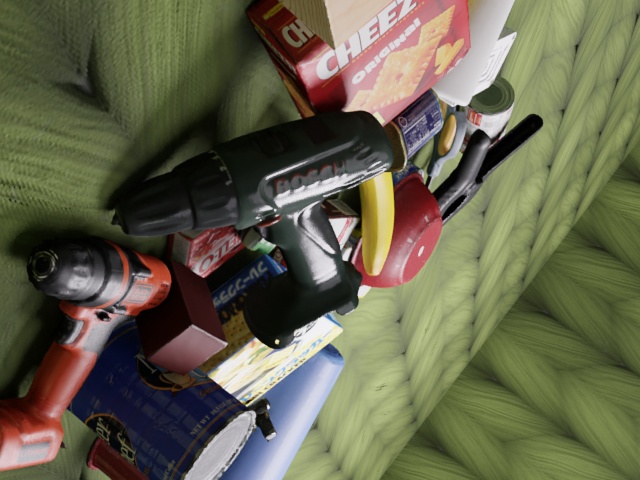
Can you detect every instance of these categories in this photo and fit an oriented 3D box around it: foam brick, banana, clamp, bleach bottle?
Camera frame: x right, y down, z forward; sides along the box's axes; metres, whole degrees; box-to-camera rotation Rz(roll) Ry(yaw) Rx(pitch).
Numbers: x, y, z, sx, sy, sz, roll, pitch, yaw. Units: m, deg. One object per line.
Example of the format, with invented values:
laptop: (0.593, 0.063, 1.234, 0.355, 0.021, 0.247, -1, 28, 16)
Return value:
foam brick: (-0.121, 0.065, 0.899, 0.053, 0.078, 0.051, -35, 140, 15)
banana: (0.054, -0.051, 1.178, 0.069, 0.037, 0.198, -48, 141, -33)
clamp: (0.187, -0.080, 1.374, 0.210, 0.036, 0.164, -49, 161, 28)
bleach bottle: (0.166, -0.265, 1.069, 0.251, 0.068, 0.103, -65, -159, 14)

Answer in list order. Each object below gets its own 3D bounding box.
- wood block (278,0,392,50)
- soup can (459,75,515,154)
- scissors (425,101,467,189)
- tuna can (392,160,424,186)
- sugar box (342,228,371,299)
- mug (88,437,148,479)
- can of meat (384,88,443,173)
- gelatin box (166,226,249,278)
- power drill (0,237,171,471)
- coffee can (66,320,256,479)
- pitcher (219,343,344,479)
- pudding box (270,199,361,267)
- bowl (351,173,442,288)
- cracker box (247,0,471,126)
wood block: (0.051, -0.243, 0.732, 0.206, 0.091, 0.090, -42, 158, -9)
soup can: (0.215, -0.162, 1.403, 0.068, 0.068, 0.102, -47, 161, -23)
scissors: (0.143, -0.110, 1.337, 0.202, 0.016, 0.096, 116, -26, -60)
tuna can: (0.091, -0.061, 1.329, 0.086, 0.034, 0.086, -47, 161, -22)
sugar box: (0.029, 0.033, 1.328, 0.093, 0.048, 0.176, -60, 159, 14)
mug: (-0.174, 0.226, 1.097, 0.093, 0.081, 0.117, -48, 161, -20)
can of meat: (0.059, -0.111, 1.042, 0.083, 0.102, 0.057, -43, 125, -42)
gelatin box: (-0.097, -0.004, 0.951, 0.089, 0.030, 0.073, -39, 158, -39)
power drill: (-0.199, 0.082, 0.801, 0.188, 0.057, 0.184, -55, 163, 4)
coffee can: (-0.142, 0.149, 0.936, 0.102, 0.140, 0.103, -47, 161, -21)
pitcher: (-0.078, 0.213, 1.280, 0.243, 0.149, 0.144, -58, 146, 3)
pudding box: (-0.008, 0.001, 1.183, 0.090, 0.039, 0.113, -58, 161, 15)
bowl: (0.102, 0.001, 1.299, 0.162, 0.055, 0.162, -48, 157, -28)
cracker box: (0.044, -0.171, 0.886, 0.164, 0.072, 0.213, -40, 163, -2)
